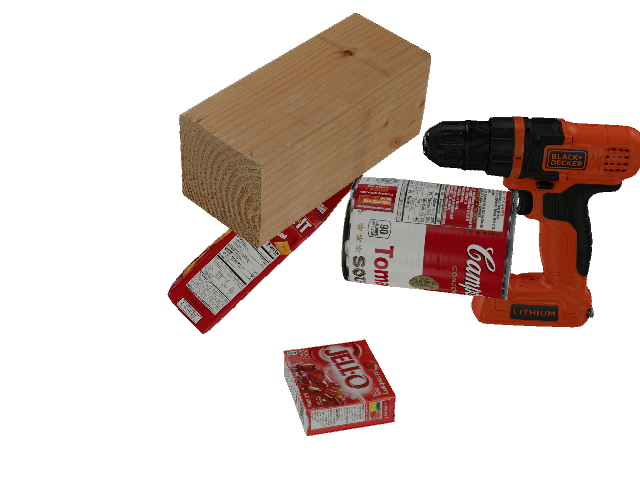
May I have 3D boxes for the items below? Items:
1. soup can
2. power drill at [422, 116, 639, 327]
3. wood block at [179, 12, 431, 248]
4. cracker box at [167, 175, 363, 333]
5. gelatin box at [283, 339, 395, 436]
[{"bbox_3d":[0.069,-0.002,0.665,0.102,0.068,0.068,6,1,10],"label":"soup can"},{"bbox_3d":[0.177,-0.017,0.931,0.184,0.188,0.057,3,27,4],"label":"power drill"},{"bbox_3d":[-0.010,-0.096,0.884,0.091,0.090,0.205,35,52,26],"label":"wood block"},{"bbox_3d":[-0.064,-0.008,1.231,0.214,0.072,0.164,-43,4,27],"label":"cracker box"},{"bbox_3d":[0.014,0.117,0.868,0.073,0.030,0.089,-7,28,-11],"label":"gelatin box"}]
